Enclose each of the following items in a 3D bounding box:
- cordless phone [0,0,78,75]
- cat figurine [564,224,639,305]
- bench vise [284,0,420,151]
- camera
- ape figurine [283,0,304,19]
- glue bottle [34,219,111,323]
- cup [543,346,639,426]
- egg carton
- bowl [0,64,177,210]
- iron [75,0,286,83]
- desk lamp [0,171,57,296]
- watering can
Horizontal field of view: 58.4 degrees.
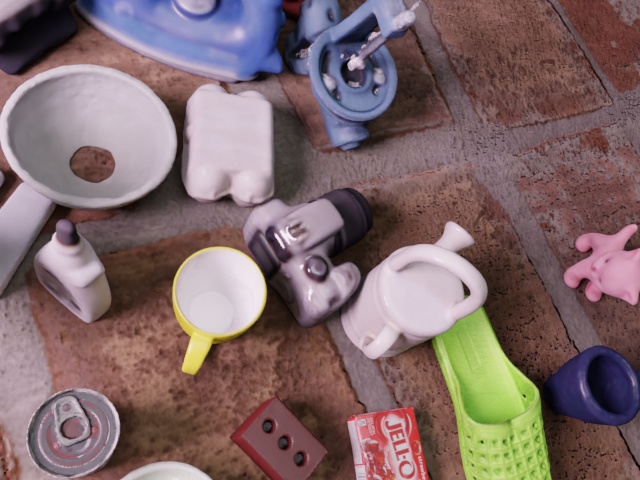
[{"bbox_3d":[-0.321,-0.277,0.587,0.094,0.184,0.148,34,61,-5],"label":"cordless phone"},{"bbox_3d":[0.402,0.032,0.780,0.067,0.117,0.128,34,61,-5],"label":"cat figurine"},{"bbox_3d":[0.026,-0.240,0.687,0.122,0.219,0.207,-34,83,-29],"label":"bench vise"},{"bbox_3d":[0.006,0.002,0.647,0.137,0.100,0.143,-30,81,-29],"label":"camera"},{"bbox_3d":[-0.023,-0.357,0.791,0.078,0.092,0.076,-35,84,-29],"label":"ape figurine"},{"bbox_3d":[-0.220,0.021,0.509,0.078,0.173,0.037,43,60,0],"label":"glue bottle"},{"bbox_3d":[0.334,0.181,0.704,0.118,0.094,0.091,-5,70,-23],"label":"cup"},{"bbox_3d":[-0.106,-0.111,0.668,0.107,0.069,0.150,4,67,-20],"label":"egg carton"},{"bbox_3d":[-0.239,-0.097,0.607,0.168,0.074,0.167,8,66,-18],"label":"bowl"},{"bbox_3d":[-0.156,-0.288,0.681,0.259,0.141,0.118,8,66,-18],"label":"iron"},{"bbox_3d":[-0.319,-0.016,0.462,0.118,0.213,0.203,24,62,-10],"label":"desk lamp"},{"bbox_3d":[0.104,0.051,0.612,0.101,0.193,0.173,21,62,-12],"label":"watering can"}]
